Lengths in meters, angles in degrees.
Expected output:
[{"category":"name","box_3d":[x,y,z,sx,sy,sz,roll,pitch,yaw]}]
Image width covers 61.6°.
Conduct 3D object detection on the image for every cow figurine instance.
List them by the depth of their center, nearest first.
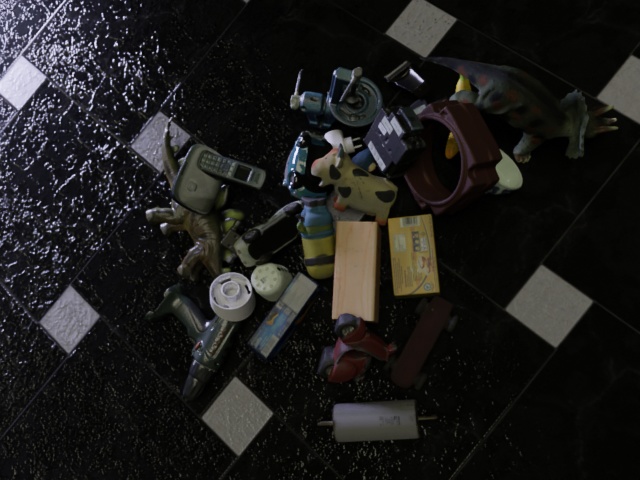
[{"category":"cow figurine","box_3d":[0.073,-0.124,1.155,0.195,0.085,0.127,21,110,-4]}]

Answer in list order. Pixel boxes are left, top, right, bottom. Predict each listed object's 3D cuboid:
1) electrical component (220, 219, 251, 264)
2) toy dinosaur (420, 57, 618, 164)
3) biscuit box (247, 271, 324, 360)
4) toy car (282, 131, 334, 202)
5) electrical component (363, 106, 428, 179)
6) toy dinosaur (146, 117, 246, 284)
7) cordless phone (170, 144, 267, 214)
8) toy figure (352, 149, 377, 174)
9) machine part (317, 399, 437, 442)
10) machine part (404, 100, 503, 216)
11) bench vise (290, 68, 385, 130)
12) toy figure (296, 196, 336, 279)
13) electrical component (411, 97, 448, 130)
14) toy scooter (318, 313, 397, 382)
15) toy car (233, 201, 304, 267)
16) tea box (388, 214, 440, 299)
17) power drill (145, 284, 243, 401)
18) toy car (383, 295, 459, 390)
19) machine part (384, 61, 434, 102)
[{"category":"electrical component","box_3d":[-0.191,0.005,1.200,0.063,0.021,0.094,34,89,-13]},{"category":"toy dinosaur","box_3d":[0.398,-0.276,1.071,0.405,0.192,0.131,28,73,-11]},{"category":"biscuit box","box_3d":[-0.075,0.168,1.184,0.059,0.062,0.202,35,88,16]},{"category":"toy car","box_3d":[-0.036,-0.159,1.220,0.103,0.109,0.161,-5,80,52]},{"category":"electrical component","box_3d":[0.158,-0.208,1.110,0.058,0.134,0.115,-17,70,-30]},{"category":"toy dinosaur","box_3d":[-0.295,-0.068,1.268,0.198,0.105,0.471,-31,83,-3]},{"category":"cordless phone","box_3d":[-0.220,-0.119,1.186,0.184,0.088,0.146,17,72,5]},{"category":"toy figure","box_3d":[0.125,-0.196,1.216,0.154,0.057,0.064,-40,75,0]},{"category":"machine part","box_3d":[0.115,0.366,1.090,0.243,0.079,0.079,-6,77,12]},{"category":"machine part","box_3d":[0.257,-0.166,1.102,0.087,0.201,0.201,-12,72,-28]},{"category":"bench vise","box_3d":[0.044,-0.315,1.176,0.224,0.240,0.129,20,80,0]},{"category":"toy figure","box_3d":[-0.006,-0.003,1.165,0.082,0.089,0.180,-1,107,12]},{"category":"electrical component","box_3d":[0.236,-0.278,1.212,0.119,0.047,0.075,-28,74,6]},{"category":"toy scooter","box_3d":[0.079,0.234,1.107,0.135,0.075,0.183,17,124,-6]},{"category":"toy car","box_3d":[-0.098,-0.015,1.196,0.202,0.056,0.073,-36,111,-23]},{"category":"tea box","box_3d":[0.200,0.037,1.144,0.098,0.068,0.169,-4,78,13]},{"category":"power drill","box_3d":[-0.296,0.215,1.217,0.207,0.086,0.232,35,86,21]},{"category":"toy car","box_3d":[0.210,0.211,1.113,0.089,0.053,0.202,28,90,15]},{"category":"machine part","box_3d":[0.205,-0.363,1.221,0.084,0.039,0.139,-30,45,1]}]
